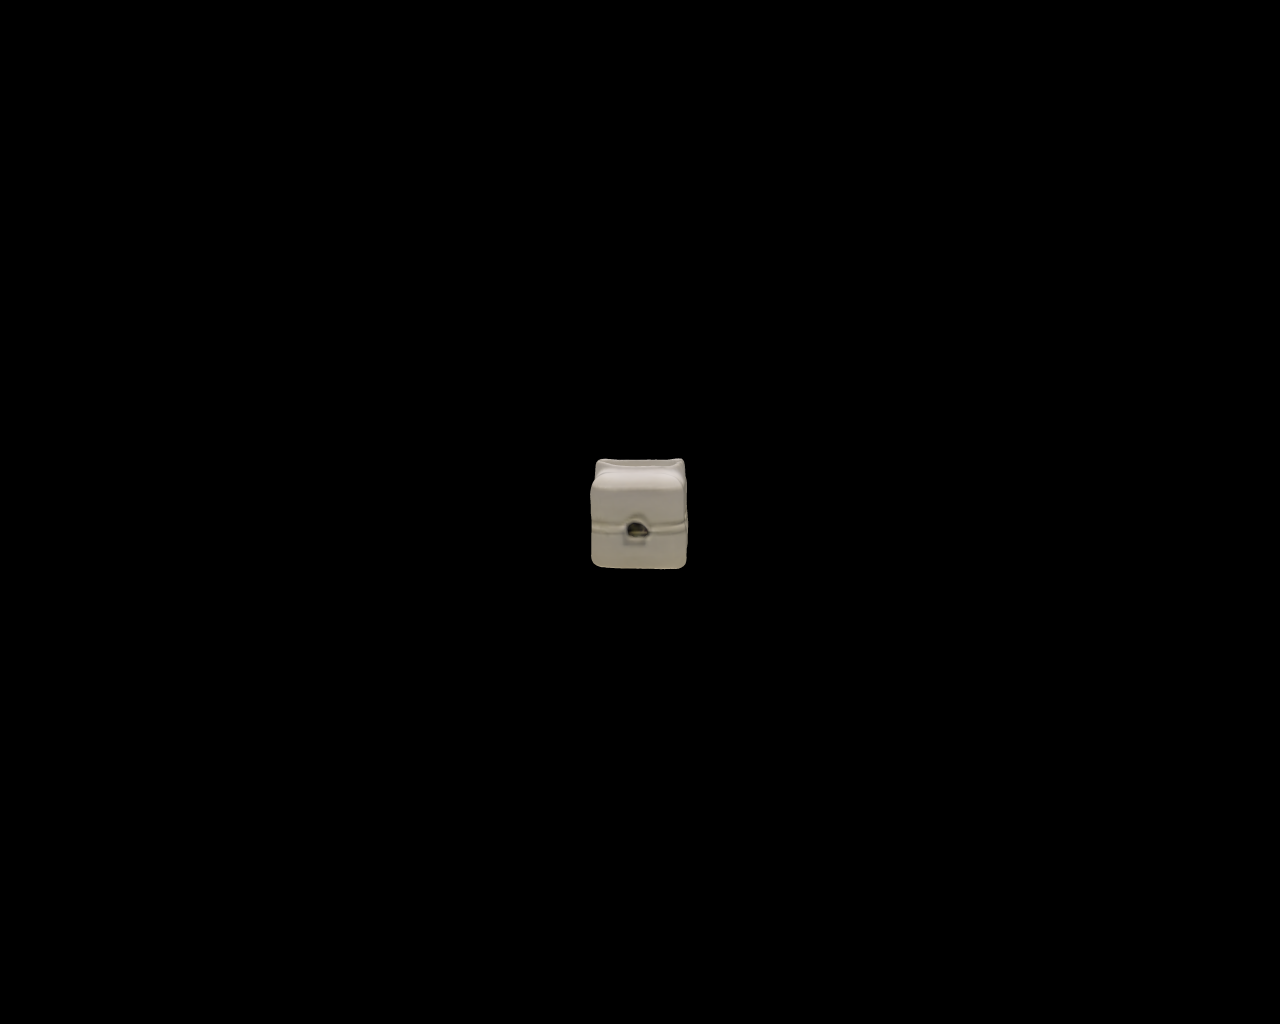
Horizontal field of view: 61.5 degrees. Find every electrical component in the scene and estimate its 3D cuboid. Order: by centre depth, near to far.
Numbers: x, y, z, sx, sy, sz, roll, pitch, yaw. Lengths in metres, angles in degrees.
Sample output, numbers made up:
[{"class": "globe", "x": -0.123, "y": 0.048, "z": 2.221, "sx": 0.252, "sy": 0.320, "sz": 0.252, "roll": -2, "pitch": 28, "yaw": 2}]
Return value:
[{"class": "electrical component", "x": 0.001, "y": -0.003, "z": 0.650, "sx": 0.054, "sy": 0.059, "sz": 0.095, "roll": 0, "pitch": 7, "yaw": 4}]
